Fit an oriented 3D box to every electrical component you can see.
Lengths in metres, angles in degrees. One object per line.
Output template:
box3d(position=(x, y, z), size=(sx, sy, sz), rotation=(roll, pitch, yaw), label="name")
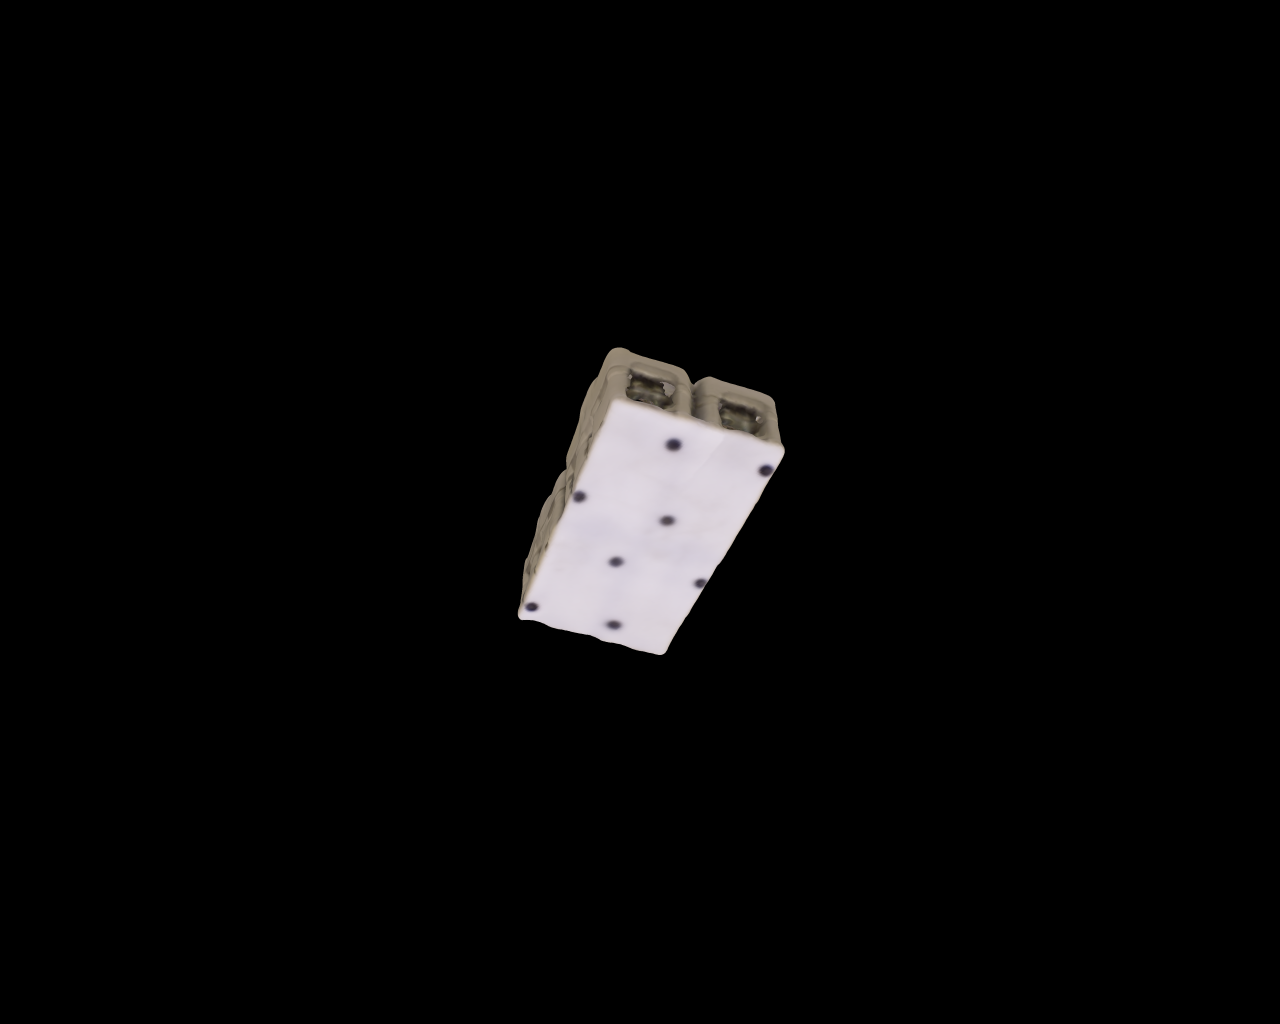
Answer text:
box3d(position=(0.001, -0.003, 0.650), size=(0.105, 0.186, 0.060), rotation=(16, 40, -13), label="electrical component")
